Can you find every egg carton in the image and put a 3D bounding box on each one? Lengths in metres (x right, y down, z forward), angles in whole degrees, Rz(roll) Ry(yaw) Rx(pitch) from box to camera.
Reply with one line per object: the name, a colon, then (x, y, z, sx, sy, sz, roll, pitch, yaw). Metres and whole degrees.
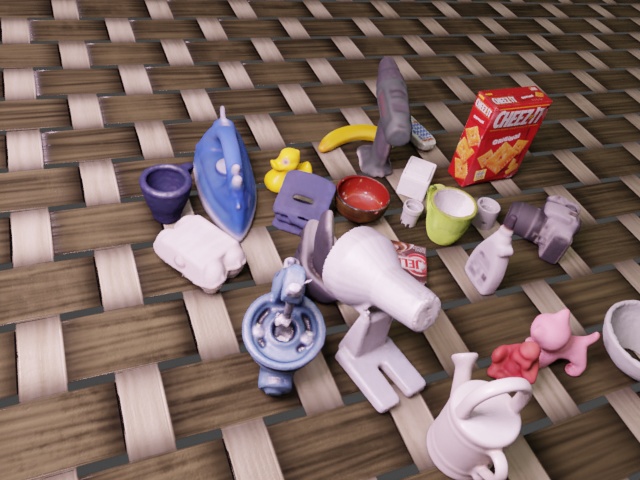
egg carton: (-0.206, 0.022, 0.982, 0.150, 0.069, 0.107, 32, 47, 18)

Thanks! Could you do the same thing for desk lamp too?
desk lamp: (0.093, 0.112, 0.865, 0.118, 0.213, 0.202, -22, 54, -31)

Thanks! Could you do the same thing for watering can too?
watering can: (0.217, 0.237, 0.786, 0.101, 0.194, 0.172, -17, 52, -28)

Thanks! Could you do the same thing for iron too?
iron: (-0.172, -0.133, 1.094, 0.119, 0.141, 0.257, -5, 48, -19)

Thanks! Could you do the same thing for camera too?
camera: (0.463, -0.045, 1.195, 0.136, 0.101, 0.143, 24, 45, 10)

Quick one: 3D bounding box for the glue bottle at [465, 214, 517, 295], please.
glue bottle: (0.320, 0.020, 1.043, 0.037, 0.173, 0.078, -7, 48, -20)

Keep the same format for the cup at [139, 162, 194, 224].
cup: (-0.274, -0.085, 1.054, 0.091, 0.095, 0.118, 27, 46, 13)

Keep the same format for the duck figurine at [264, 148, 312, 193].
duck figurine: (-0.061, -0.151, 1.180, 0.105, 0.086, 0.077, -16, 52, -27)

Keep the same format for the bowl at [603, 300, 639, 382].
bowl: (0.566, 0.192, 1.004, 0.167, 0.075, 0.167, 7, 45, -7)

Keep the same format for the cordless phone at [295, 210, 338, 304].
cordless phone: (0.009, 0.003, 0.972, 0.094, 0.185, 0.147, 7, 45, -7)

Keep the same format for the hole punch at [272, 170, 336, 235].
hole punch: (-0.029, -0.068, 1.102, 0.108, 0.091, 0.101, 17, 44, 3)

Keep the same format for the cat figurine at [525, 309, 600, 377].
cat figurine: (0.402, 0.164, 0.960, 0.128, 0.118, 0.067, 10, 44, -4)

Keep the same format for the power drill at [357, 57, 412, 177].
power drill: (0.140, -0.254, 1.245, 0.076, 0.208, 0.229, 2, 45, -11)

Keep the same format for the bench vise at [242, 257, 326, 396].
bench vise: (-0.058, 0.092, 0.843, 0.122, 0.220, 0.207, -4, 47, -17)

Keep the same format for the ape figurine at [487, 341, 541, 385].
ape figurine: (0.325, 0.196, 0.927, 0.076, 0.092, 0.077, -10, 49, -23)
